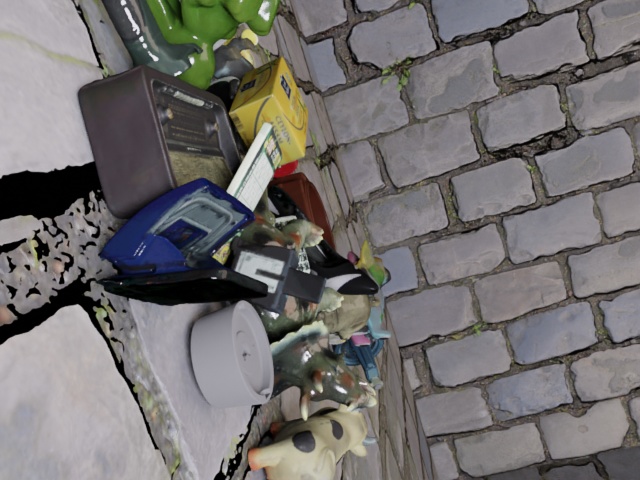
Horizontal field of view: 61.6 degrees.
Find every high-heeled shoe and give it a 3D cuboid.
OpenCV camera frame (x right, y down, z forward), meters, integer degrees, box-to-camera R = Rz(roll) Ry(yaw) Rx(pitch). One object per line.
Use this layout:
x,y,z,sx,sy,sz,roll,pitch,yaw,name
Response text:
-0.002,-0.003,0.900,0.086,0.249,0.145,-25,124,-50,high-heeled shoe

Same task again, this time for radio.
-0.152,-0.097,0.574,0.229,0.073,0.131,-37,112,-80,radio

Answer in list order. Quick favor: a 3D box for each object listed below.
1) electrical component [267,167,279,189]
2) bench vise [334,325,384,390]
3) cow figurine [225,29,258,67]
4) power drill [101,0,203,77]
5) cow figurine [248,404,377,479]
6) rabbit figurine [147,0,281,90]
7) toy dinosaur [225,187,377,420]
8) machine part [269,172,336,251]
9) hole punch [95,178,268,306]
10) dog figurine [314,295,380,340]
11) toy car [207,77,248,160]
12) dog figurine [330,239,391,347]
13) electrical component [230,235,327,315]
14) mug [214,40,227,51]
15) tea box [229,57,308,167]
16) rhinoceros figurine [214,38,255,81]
-0.097,-0.120,0.937,0.102,0.045,0.078,-76,167,-77,electrical component
0.084,0.223,1.206,0.241,0.129,0.223,-115,-168,-50,bench vise
-0.137,-0.294,0.990,0.098,0.068,0.167,18,-53,68,cow figurine
-0.203,-0.276,0.567,0.232,0.086,0.207,-89,165,-54,power drill
-0.001,0.260,0.691,0.195,0.127,0.085,5,72,-77,cow figurine
-0.156,-0.276,0.681,0.159,0.170,0.121,31,15,-5,rabbit figurine
-0.068,0.048,0.710,0.404,0.131,0.192,65,21,4,toy dinosaur
-0.032,-0.020,1.085,0.201,0.087,0.201,53,22,-68,machine part
-0.116,0.009,0.473,0.142,0.116,0.092,35,47,-72,hole punch
0.017,0.120,0.908,0.190,0.172,0.121,55,10,-82,dog figurine
-0.136,-0.157,0.756,0.056,0.074,0.202,60,17,-52,toy car
0.066,0.106,1.118,0.108,0.191,0.219,135,-41,-53,dog figurine
-0.051,0.044,0.615,0.047,0.119,0.075,70,32,-73,electrical component
-0.186,-0.327,0.774,0.107,0.081,0.110,48,31,-41,mug
-0.066,-0.180,0.756,0.170,0.068,0.098,-89,156,-54,tea box
-0.122,-0.241,0.902,0.190,0.112,0.073,56,32,-22,rhinoceros figurine
